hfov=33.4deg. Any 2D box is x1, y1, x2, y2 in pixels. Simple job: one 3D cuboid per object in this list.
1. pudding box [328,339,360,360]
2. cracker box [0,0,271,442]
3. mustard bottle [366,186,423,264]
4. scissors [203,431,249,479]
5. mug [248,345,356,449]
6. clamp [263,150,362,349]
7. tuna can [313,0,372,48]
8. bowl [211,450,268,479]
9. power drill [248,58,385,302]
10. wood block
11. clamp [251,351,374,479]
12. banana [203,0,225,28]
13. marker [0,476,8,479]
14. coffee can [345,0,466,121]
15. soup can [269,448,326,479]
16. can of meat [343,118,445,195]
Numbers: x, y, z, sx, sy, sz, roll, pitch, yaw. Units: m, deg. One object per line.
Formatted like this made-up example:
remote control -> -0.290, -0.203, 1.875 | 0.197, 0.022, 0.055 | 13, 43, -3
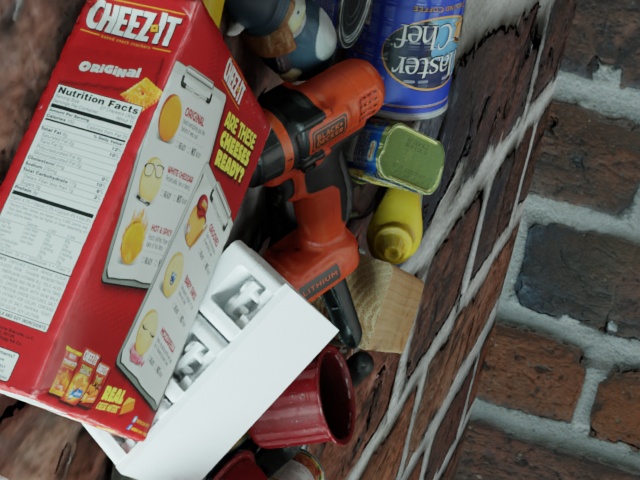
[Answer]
pudding box -> 0.008, 0.157, 1.215 | 0.113, 0.039, 0.090 | 14, 93, -74
cracker box -> -0.110, -0.009, 0.586 | 0.164, 0.072, 0.213 | 60, 48, -70
mustard bottle -> 0.083, -0.028, 1.159 | 0.191, 0.058, 0.096 | -76, -178, -62
scissors -> -0.103, 0.216, 0.944 | 0.201, 0.016, 0.096 | -47, 150, -57
mug -> -0.018, 0.144, 0.997 | 0.117, 0.082, 0.093 | -58, 133, -62
clamp -> -0.006, 0.001, 0.928 | 0.164, 0.036, 0.210 | 15, 86, -47
tuna can -> 0.017, -0.202, 0.877 | 0.086, 0.034, 0.086 | 18, 90, -75
bowl -> -0.081, 0.275, 0.968 | 0.162, 0.055, 0.162 | -54, 160, -31
power drill -> -0.028, -0.026, 0.792 | 0.184, 0.057, 0.188 | -32, 145, -28
wood block -> 0.044, 0.065, 1.148 | 0.206, 0.091, 0.090 | 25, 83, -74
clamp -> -0.020, 0.177, 1.087 | 0.171, 0.039, 0.120 | -44, -179, -11
banana -> -0.058, -0.194, 0.628 | 0.069, 0.037, 0.198 | 6, 101, -74
marker -> -0.201, 0.180, 0.567 | 0.020, 0.020, 0.121 | 88, 25, -49
coffee can -> 0.076, -0.193, 0.966 | 0.102, 0.103, 0.140 | -49, 151, -55
soup can -> -0.043, 0.267, 1.106 | 0.102, 0.068, 0.068 | -38, 142, -63
can of meat -> 0.054, -0.080, 0.979 | 0.101, 0.084, 0.057 | 16, 89, -49
